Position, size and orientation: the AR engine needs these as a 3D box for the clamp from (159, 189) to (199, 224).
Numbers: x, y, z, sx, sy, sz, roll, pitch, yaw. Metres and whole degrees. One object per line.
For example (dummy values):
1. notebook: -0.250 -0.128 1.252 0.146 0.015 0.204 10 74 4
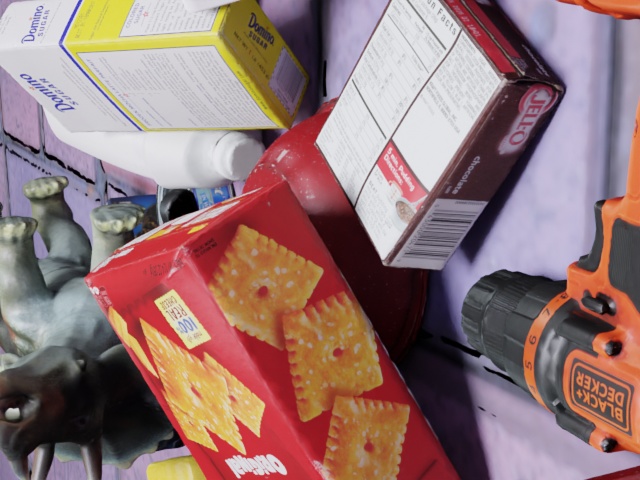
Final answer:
1. clamp: -0.068 0.043 0.739 0.120 0.039 0.172 47 156 13

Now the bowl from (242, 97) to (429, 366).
1. bowl: -0.004 0.001 0.600 0.162 0.055 0.162 22 115 61

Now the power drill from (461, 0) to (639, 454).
1. power drill: 0.106 -0.020 0.375 0.185 0.057 0.188 -155 60 -64

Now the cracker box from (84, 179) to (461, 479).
1. cracker box: -0.024 0.086 0.548 0.213 0.072 0.164 61 153 -9

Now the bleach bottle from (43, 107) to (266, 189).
1. bleach bottle: -0.110 -0.086 0.765 0.251 0.102 0.068 25 136 51

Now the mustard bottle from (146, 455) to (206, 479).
1. mustard bottle: -0.087 0.262 0.823 0.096 0.058 0.191 -28 71 58

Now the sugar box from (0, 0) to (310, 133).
1. sugar box: -0.104 -0.107 0.645 0.176 0.093 0.048 6 63 30

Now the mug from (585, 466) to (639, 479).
1. mug: 0.105 0.123 0.378 0.117 0.081 0.093 -18 80 63

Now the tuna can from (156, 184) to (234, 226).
1. tuna can: -0.093 -0.020 0.797 0.086 0.033 0.086 24 117 60

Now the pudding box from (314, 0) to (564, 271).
1. pudding box: 0.049 -0.056 0.486 0.114 0.039 0.090 -59 43 35
